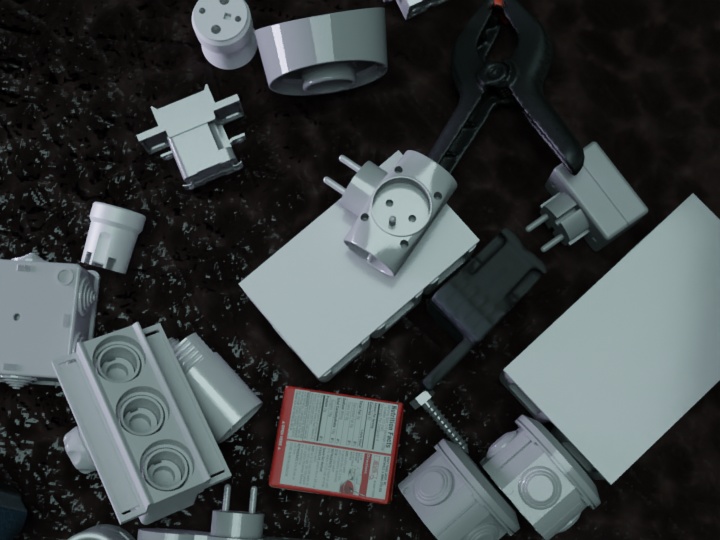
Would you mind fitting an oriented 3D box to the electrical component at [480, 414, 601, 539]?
[{"bbox_3d":[0.125,0.144,0.749,0.051,0.080,0.080,-41,82,-1],"label":"electrical component"}]

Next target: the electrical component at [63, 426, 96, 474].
[{"bbox_3d":[-0.181,0.120,0.780,0.061,0.035,0.035,-28,80,-7],"label":"electrical component"}]

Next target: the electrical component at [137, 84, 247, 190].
[{"bbox_3d":[-0.123,-0.098,0.816,0.081,0.042,0.063,-23,82,-3],"label":"electrical component"}]

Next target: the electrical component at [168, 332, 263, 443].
[{"bbox_3d":[-0.114,0.081,0.781,0.043,0.043,0.081,-43,82,-7],"label":"electrical component"}]

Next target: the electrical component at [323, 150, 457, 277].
[{"bbox_3d":[0.013,-0.049,0.738,0.079,0.044,0.077,34,82,6],"label":"electrical component"}]

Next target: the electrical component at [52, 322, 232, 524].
[{"bbox_3d":[-0.151,0.107,0.738,0.079,0.063,0.121,-20,69,-25],"label":"electrical component"}]

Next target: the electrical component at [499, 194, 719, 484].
[{"bbox_3d":[0.203,0.051,0.774,0.186,0.060,0.105,-42,82,-7],"label":"electrical component"}]

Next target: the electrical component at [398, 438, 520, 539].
[{"bbox_3d":[0.069,0.161,0.746,0.051,0.080,0.080,-41,82,-1],"label":"electrical component"}]

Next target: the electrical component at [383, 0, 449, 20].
[{"bbox_3d":[0.044,-0.233,0.837,0.066,0.048,0.055,-26,88,-4],"label":"electrical component"}]

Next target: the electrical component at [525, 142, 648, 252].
[{"bbox_3d":[0.160,-0.043,0.799,0.077,0.047,0.065,-35,81,-5],"label":"electrical component"}]

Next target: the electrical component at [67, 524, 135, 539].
[{"bbox_3d":[-0.186,0.208,0.757,0.055,0.047,0.055,0,79,1],"label":"electrical component"}]

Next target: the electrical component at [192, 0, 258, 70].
[{"bbox_3d":[-0.103,-0.184,0.824,0.045,0.055,0.045,0,79,1],"label":"electrical component"}]

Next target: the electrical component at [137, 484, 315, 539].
[{"bbox_3d":[-0.087,0.188,0.756,0.138,0.052,0.073,4,80,1],"label":"electrical component"}]

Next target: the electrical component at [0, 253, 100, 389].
[{"bbox_3d":[-0.244,0.038,0.788,0.100,0.048,0.099,3,79,1],"label":"electrical component"}]

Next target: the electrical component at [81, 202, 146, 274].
[{"bbox_3d":[-0.186,-0.024,0.805,0.040,0.040,0.046,15,86,3],"label":"electrical component"}]

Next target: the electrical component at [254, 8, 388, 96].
[{"bbox_3d":[-0.027,-0.167,0.802,0.099,0.099,0.064,-9,86,-1],"label":"electrical component"}]

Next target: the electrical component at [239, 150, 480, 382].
[{"bbox_3d":[0.000,0.000,0.785,0.150,0.061,0.089,-40,81,-6],"label":"electrical component"}]
